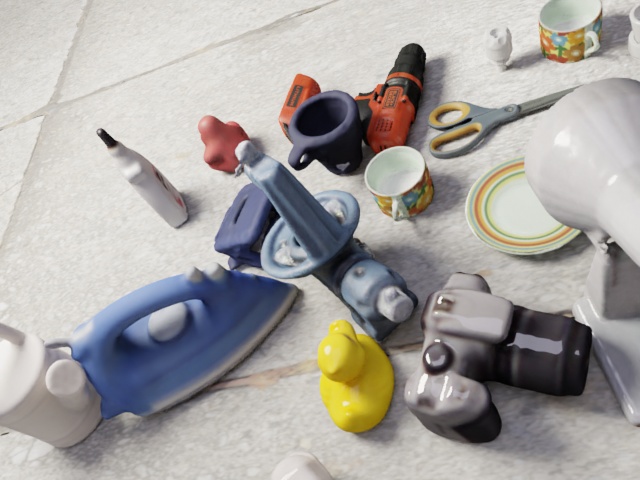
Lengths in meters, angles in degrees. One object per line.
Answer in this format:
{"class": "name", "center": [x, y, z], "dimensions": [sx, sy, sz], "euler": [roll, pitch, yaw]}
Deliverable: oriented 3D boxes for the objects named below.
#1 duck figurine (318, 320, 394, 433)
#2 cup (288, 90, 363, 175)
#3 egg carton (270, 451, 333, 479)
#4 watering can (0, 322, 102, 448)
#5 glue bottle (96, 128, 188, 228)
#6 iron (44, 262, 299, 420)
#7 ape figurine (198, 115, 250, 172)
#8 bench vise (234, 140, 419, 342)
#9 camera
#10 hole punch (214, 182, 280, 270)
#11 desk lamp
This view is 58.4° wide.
{"class": "duck figurine", "center": [0.026, 0.128, 0.555], "dimensions": [0.077, 0.086, 0.104], "euler": [-13, 53, 17]}
{"class": "cup", "center": [0.011, -0.117, 0.729], "dimensions": [0.091, 0.095, 0.118], "euler": [23, 69, 36]}
{"class": "egg carton", "center": [-0.006, 0.262, 0.487], "dimensions": [0.107, 0.070, 0.149], "euler": [-46, 51, -10]}
{"class": "watering can", "center": [-0.329, 0.153, 0.635], "dimensions": [0.172, 0.195, 0.101], "euler": [-21, 51, 11]}
{"class": "glue bottle", "center": [-0.244, -0.090, 0.780], "dimensions": [0.037, 0.174, 0.078], "euler": [-36, 50, -1]}
{"class": "iron", "center": [-0.161, 0.087, 0.636], "dimensions": [0.258, 0.142, 0.118], "euler": [-31, 50, 3]}
{"class": "ape figurine", "center": [-0.142, -0.144, 0.823], "dimensions": [0.078, 0.092, 0.076], "euler": [-45, 50, -9]}
{"class": "bench vise", "center": [0.011, -0.008, 0.570], "dimensions": [0.206, 0.220, 0.121], "euler": [17, 66, 34]}
{"class": "camera", "center": [0.158, 0.103, 0.501], "dimensions": [0.136, 0.101, 0.143], "euler": [8, 61, 30]}
{"class": "hole punch", "center": [-0.082, -0.024, 0.710], "dimensions": [0.100, 0.091, 0.109], "euler": [6, 60, 29]}
{"class": "desk lamp", "center": [0.254, 0.008, 0.447], "dimensions": [0.118, 0.214, 0.203], "euler": [-21, 51, 11]}
